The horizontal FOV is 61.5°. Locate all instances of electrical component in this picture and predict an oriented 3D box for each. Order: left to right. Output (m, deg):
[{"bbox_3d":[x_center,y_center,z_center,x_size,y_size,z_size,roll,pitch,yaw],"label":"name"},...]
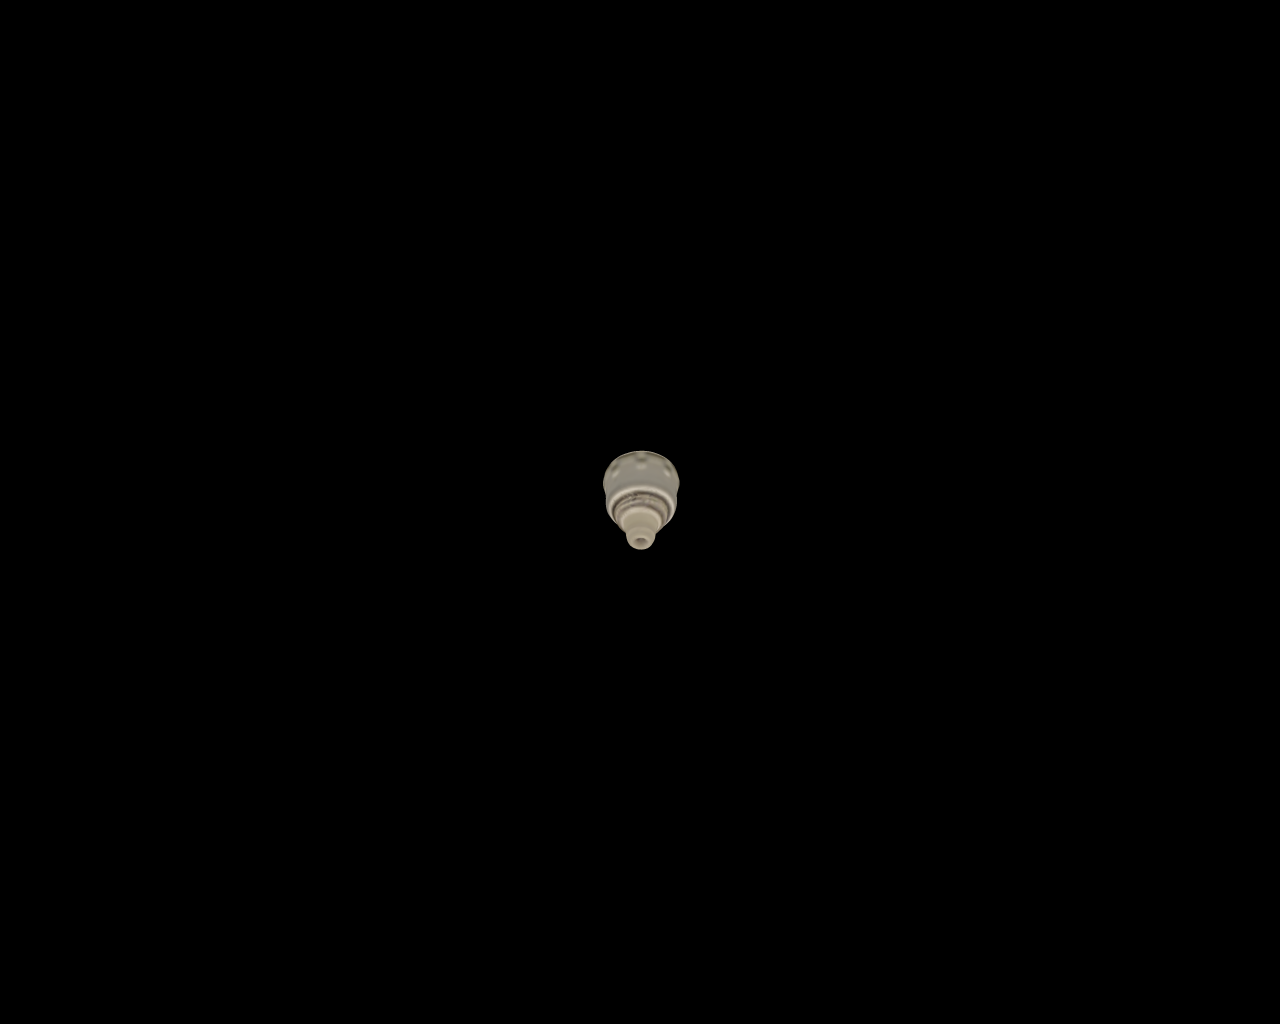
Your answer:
[{"bbox_3d":[0.001,-0.003,0.650,0.048,0.048,0.062,0,44,0],"label":"electrical component"}]
